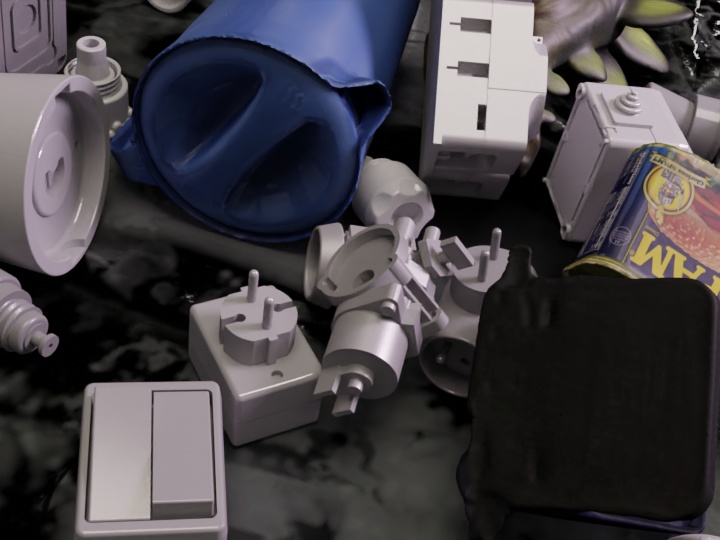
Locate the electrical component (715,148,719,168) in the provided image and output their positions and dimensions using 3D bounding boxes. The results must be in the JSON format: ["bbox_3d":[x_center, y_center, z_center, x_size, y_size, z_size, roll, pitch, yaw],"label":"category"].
[{"bbox_3d":[0.296,-0.069,0.714,0.109,0.056,0.108,18,44,8],"label":"electrical component"}]

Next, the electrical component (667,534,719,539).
[{"bbox_3d":[0.150,0.151,0.471,0.048,0.048,0.062,15,50,6],"label":"electrical component"}]

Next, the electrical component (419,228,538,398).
[{"bbox_3d":[0.066,0.014,0.570,0.043,0.079,0.077,17,44,16],"label":"electrical component"}]

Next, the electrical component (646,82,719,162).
[{"bbox_3d":[0.220,-0.101,0.742,0.055,0.045,0.045,15,44,5],"label":"electrical component"}]

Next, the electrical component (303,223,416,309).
[{"bbox_3d":[0.000,0.000,0.598,0.055,0.048,0.066,8,43,-14],"label":"electrical component"}]

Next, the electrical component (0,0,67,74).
[{"bbox_3d":[-0.233,-0.168,0.680,0.057,0.113,0.078,26,46,12],"label":"electrical component"}]

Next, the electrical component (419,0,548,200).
[{"bbox_3d":[0.075,-0.146,0.653,0.060,0.105,0.186,5,78,-1],"label":"electrical component"}]

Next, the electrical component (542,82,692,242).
[{"bbox_3d":[0.161,-0.069,0.661,0.061,0.096,0.061,3,44,-12],"label":"electrical component"}]

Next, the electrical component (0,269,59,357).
[{"bbox_3d":[-0.187,0.021,0.545,0.078,0.040,0.040,28,47,18],"label":"electrical component"}]

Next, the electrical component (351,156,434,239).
[{"bbox_3d":[0.014,-0.047,0.650,0.043,0.043,0.062,-13,39,-22],"label":"electrical component"}]

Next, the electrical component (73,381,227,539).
[{"bbox_3d":[-0.092,0.089,0.478,0.062,0.061,0.096,0,44,-10],"label":"electrical component"}]

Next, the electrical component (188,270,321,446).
[{"bbox_3d":[-0.051,0.034,0.530,0.047,0.076,0.065,-15,49,-24],"label":"electrical component"}]

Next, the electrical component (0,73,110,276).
[{"bbox_3d":[-0.184,-0.054,0.579,0.060,0.108,0.108,9,43,7],"label":"electrical component"}]

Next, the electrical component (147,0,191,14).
[{"bbox_3d":[-0.130,-0.225,0.809,0.044,0.044,0.065,24,41,14],"label":"electrical component"}]

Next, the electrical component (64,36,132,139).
[{"bbox_3d":[-0.167,-0.115,0.673,0.048,0.062,0.048,5,44,-5],"label":"electrical component"}]
